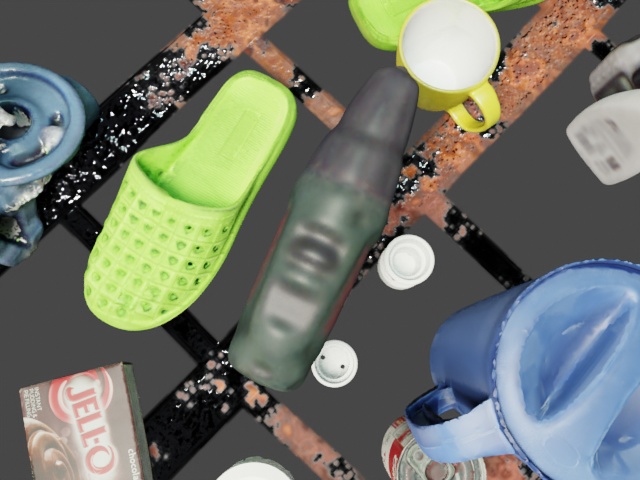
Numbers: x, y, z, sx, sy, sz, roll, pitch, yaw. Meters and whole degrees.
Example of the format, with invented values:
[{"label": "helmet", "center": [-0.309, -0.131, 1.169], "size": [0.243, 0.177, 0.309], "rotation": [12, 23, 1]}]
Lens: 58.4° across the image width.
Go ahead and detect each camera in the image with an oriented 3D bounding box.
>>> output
[{"label": "camera", "center": [0.358, -0.142, 0.541], "size": [0.137, 0.101, 0.143], "rotation": [-26, 82, -6]}]

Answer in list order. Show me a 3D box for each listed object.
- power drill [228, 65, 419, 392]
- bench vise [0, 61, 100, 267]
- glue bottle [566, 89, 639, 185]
[{"label": "power drill", "center": [0.004, 0.002, 0.450], "size": [0.075, 0.208, 0.230], "rotation": [24, 80, 3]}, {"label": "bench vise", "center": [-0.262, -0.064, 0.448], "size": [0.121, 0.219, 0.207], "rotation": [9, 80, 0]}, {"label": "glue bottle", "center": [0.280, -0.105, 0.495], "size": [0.037, 0.173, 0.078], "rotation": [-31, 82, -6]}]
